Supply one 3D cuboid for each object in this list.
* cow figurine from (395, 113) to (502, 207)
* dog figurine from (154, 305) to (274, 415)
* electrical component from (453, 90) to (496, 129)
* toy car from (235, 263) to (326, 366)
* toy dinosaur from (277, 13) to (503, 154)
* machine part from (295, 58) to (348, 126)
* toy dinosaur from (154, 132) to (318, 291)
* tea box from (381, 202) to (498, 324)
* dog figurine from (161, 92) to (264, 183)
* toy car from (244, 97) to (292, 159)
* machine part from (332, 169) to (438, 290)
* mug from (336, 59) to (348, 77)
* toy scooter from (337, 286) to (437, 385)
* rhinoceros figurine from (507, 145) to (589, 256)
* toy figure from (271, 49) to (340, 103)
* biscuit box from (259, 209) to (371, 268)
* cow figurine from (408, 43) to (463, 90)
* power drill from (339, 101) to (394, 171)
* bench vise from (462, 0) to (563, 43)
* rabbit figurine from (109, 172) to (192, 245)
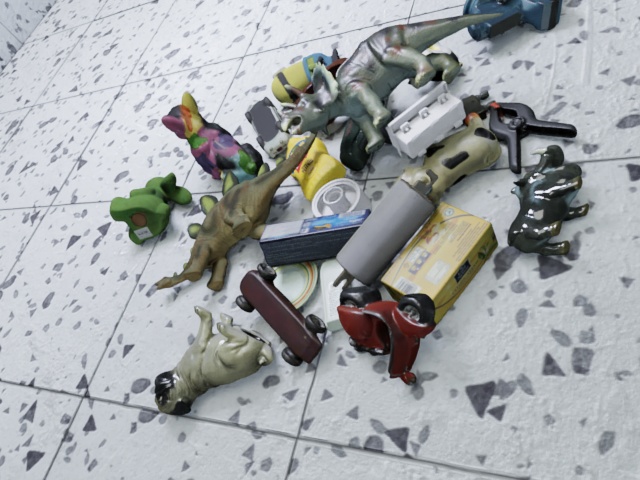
[{"bbox_3d":[0.221,-0.125,0.938,0.195,0.085,0.127,-28,41,8],"label":"cow figurine"},{"bbox_3d":[-0.181,0.230,0.909,0.173,0.121,0.190,21,83,43],"label":"dog figurine"},{"bbox_3d":[0.287,-0.249,1.029,0.094,0.021,0.063,-28,47,11],"label":"electrical component"},{"bbox_3d":[-0.066,0.125,0.911,0.202,0.053,0.089,41,104,29],"label":"toy car"},{"bbox_3d":[0.107,-0.303,0.959,0.405,0.131,0.192,-41,75,3],"label":"toy dinosaur"},{"bbox_3d":[0.020,-0.319,1.186,0.179,0.056,0.179,-33,33,24],"label":"machine part"},{"bbox_3d":[-0.158,-0.056,1.074,0.471,0.105,0.199,-38,45,9],"label":"toy dinosaur"},{"bbox_3d":[0.188,0.035,0.843,0.169,0.068,0.098,-48,49,-10],"label":"tea box"},{"bbox_3d":[-0.242,-0.217,1.181,0.192,0.219,0.108,29,78,42],"label":"dog figurine"},{"bbox_3d":[-0.122,-0.268,1.261,0.073,0.056,0.202,-36,45,10],"label":"toy car"},{"bbox_3d":[0.106,-0.012,0.867,0.243,0.079,0.079,-51,46,10],"label":"machine part"},{"bbox_3d":[0.071,-0.311,1.063,0.107,0.080,0.110,-48,66,3],"label":"mug"},{"bbox_3d":[0.098,0.142,0.803,0.184,0.075,0.135,2,100,50],"label":"toy scooter"},{"bbox_3d":[0.348,-0.061,0.827,0.112,0.073,0.190,5,61,45],"label":"rhinoceros figurine"},{"bbox_3d":[-0.033,-0.389,1.282,0.180,0.082,0.089,-16,48,16],"label":"toy figure"},{"bbox_3d":[-0.002,-0.003,0.961,0.203,0.062,0.059,-8,32,16],"label":"biscuit box"},{"bbox_3d":[0.212,-0.345,1.076,0.098,0.068,0.167,40,48,21],"label":"cow figurine"},{"bbox_3d":[0.145,-0.240,1.065,0.208,0.085,0.232,13,66,34],"label":"power drill"},{"bbox_3d":[0.375,-0.507,1.106,0.224,0.128,0.241,-34,54,6],"label":"bench vise"},{"bbox_3d":[-0.387,-0.100,1.250,0.159,0.121,0.170,-25,33,21],"label":"rabbit figurine"}]
